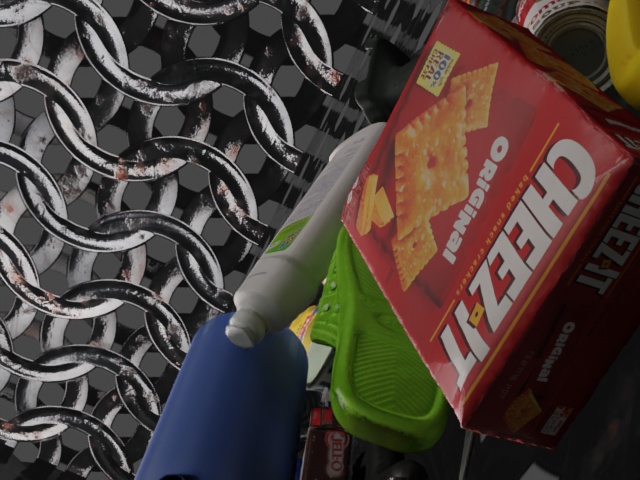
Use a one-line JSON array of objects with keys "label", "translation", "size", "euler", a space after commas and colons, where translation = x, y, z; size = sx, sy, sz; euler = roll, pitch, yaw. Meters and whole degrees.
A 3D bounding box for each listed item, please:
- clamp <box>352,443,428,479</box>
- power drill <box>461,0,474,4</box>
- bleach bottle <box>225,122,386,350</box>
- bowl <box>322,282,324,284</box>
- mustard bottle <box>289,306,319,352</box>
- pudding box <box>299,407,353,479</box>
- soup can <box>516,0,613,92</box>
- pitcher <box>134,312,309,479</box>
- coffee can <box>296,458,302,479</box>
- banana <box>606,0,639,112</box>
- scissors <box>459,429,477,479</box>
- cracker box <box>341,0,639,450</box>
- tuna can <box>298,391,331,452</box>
[{"label": "clamp", "translation": [0.043, 0.179, 0.737], "size": [0.171, 0.039, 0.120], "euler": [-91, 24, -73]}, {"label": "power drill", "translation": [0.151, -0.188, 1.128], "size": [0.187, 0.057, 0.184], "euler": [-63, 3, -4]}, {"label": "bleach bottle", "translation": [-0.006, 0.001, 0.939], "size": [0.250, 0.068, 0.103], "euler": [-52, 12, -35]}, {"label": "bowl", "translation": [0.030, -0.009, 1.167], "size": [0.162, 0.055, 0.162], "euler": [17, -90, -75]}, {"label": "mustard bottle", "translation": [0.000, 0.117, 1.191], "size": [0.096, 0.058, 0.192], "euler": [-66, 7, -12]}, {"label": "pudding box", "translation": [0.003, 0.194, 0.841], "size": [0.090, 0.039, 0.113], "euler": [-37, -45, -88]}, {"label": "soup can", "translation": [0.175, -0.145, 0.748], "size": [0.102, 0.068, 0.069], "euler": [-79, 15, -61]}, {"label": "pitcher", "translation": [-0.077, 0.182, 0.875], "size": [0.149, 0.145, 0.242], "euler": [-48, 17, 34]}, {"label": "coffee can", "translation": [-0.075, 0.237, 1.002], "size": [0.103, 0.140, 0.103], "euler": [-156, 91, -83]}, {"label": "banana", "translation": [0.191, -0.116, 0.620], "size": [0.197, 0.037, 0.070], "euler": [-70, -8, -66]}, {"label": "scissors", "translation": [0.101, 0.090, 0.711], "size": [0.096, 0.016, 0.201], "euler": [125, 168, -64]}, {"label": "cracker box", "translation": [0.099, -0.019, 0.596], "size": [0.164, 0.072, 0.214], "euler": [-63, 28, 23]}, {"label": "tuna can", "translation": [-0.031, 0.176, 1.113], "size": [0.034, 0.086, 0.086], "euler": [-53, 14, 53]}]
